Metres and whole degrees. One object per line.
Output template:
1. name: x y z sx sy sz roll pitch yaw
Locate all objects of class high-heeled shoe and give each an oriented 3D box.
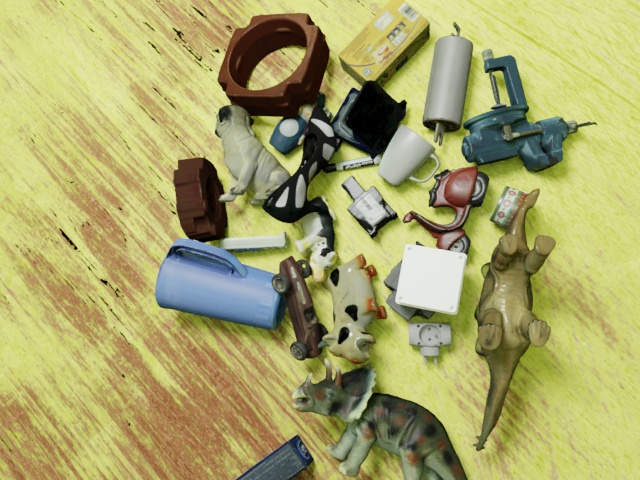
1. high-heeled shoe: -0.047 -0.150 1.026 0.145 0.086 0.248 5 74 -32

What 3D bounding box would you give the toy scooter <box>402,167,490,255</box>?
1. toy scooter: 0.236 -0.061 1.024 0.135 0.075 0.183 18 91 13

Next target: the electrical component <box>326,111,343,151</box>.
1. electrical component: 0.017 -0.215 1.110 0.063 0.021 0.094 26 89 13

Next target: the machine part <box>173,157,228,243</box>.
1. machine part: -0.233 -0.079 1.069 0.056 0.179 0.179 -10 82 6

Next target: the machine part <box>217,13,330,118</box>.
1. machine part: -0.092 -0.352 1.091 0.201 0.087 0.201 8 71 23

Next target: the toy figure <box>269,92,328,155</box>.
1. toy figure: -0.041 -0.246 1.109 0.064 0.058 0.154 38 90 -22

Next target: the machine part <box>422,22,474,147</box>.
1. machine part: 0.250 -0.302 1.048 0.079 0.079 0.243 9 84 12

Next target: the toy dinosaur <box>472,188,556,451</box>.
1. toy dinosaur: 0.318 0.141 0.919 0.105 0.198 0.471 13 86 11

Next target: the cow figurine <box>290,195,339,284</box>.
1. cow figurine: -0.002 -0.002 1.068 0.098 0.068 0.167 -22 81 1

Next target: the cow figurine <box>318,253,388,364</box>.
1. cow figurine: 0.056 0.137 1.007 0.127 0.085 0.195 -25 55 23

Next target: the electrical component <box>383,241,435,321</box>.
1. electrical component: 0.188 0.086 1.023 0.115 0.058 0.134 38 91 15

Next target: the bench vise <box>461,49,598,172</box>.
1. bench vise: 0.361 -0.243 0.999 0.224 0.129 0.240 -13 87 8

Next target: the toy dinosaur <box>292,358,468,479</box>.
1. toy dinosaur: 0.143 0.352 0.976 0.405 0.131 0.192 21 88 6

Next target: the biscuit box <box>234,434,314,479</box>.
1. biscuit box: -0.110 0.460 1.034 0.203 0.059 0.063 -37 77 5

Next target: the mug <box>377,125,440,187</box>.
1. mug: 0.171 -0.151 1.049 0.109 0.081 0.107 39 102 5

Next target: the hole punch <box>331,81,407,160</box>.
1. hole punch: 0.092 -0.239 1.069 0.115 0.092 0.142 35 76 -26

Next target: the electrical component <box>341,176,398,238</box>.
1. electrical component: 0.090 -0.069 1.065 0.075 0.047 0.119 -43 77 3

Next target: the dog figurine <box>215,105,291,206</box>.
1. dog figurine: -0.124 -0.172 1.079 0.121 0.172 0.190 -11 77 52

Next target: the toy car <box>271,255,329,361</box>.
1. toy car: -0.032 0.129 1.014 0.053 0.089 0.202 -2 107 38

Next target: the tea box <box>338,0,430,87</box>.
1. tea box: 0.130 -0.390 1.085 0.169 0.068 0.098 -44 77 4
